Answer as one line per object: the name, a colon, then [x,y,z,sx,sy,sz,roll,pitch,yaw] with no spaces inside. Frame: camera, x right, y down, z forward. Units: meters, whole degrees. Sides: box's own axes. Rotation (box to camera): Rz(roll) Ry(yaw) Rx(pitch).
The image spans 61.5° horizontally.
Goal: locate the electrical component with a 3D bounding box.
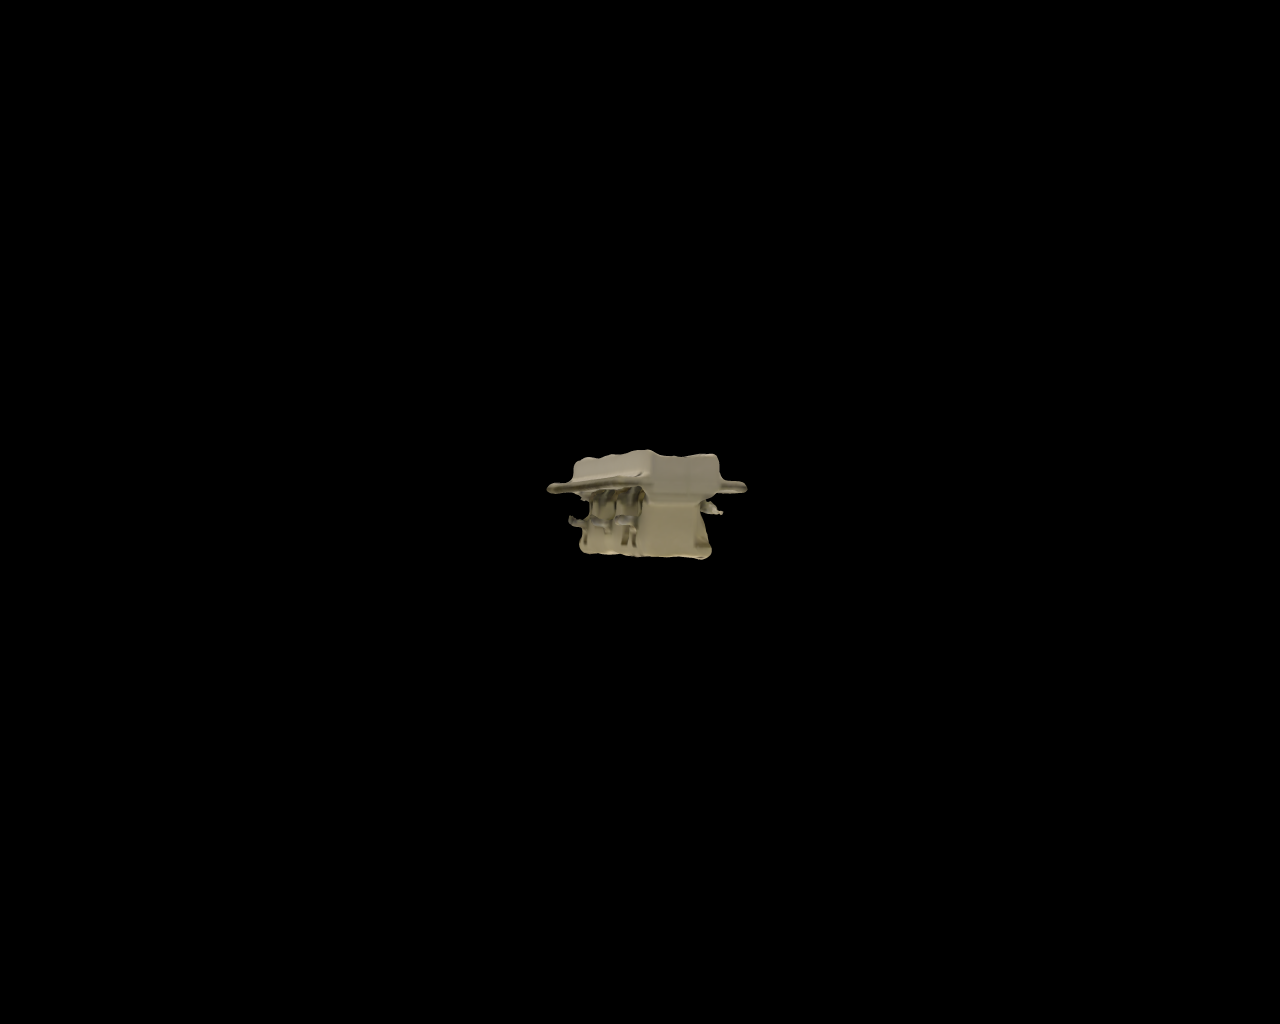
electrical component: [0.001,-0.003,0.650,0.079,0.063,0.121,0,0,-24]
